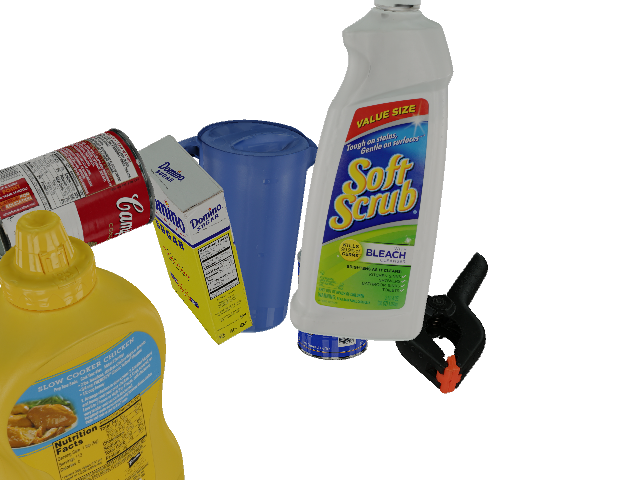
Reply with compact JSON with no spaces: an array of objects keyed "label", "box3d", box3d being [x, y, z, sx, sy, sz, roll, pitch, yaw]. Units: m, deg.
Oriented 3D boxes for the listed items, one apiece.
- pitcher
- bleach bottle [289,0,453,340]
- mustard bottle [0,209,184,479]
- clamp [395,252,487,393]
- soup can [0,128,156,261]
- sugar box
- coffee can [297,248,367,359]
[{"label":"pitcher","box3d":[-0.097,-0.016,1.284,0.149,0.243,0.144,19,27,28]},{"label":"bleach bottle","box3d":[0.036,-0.056,0.747,0.102,0.251,0.068,5,21,4]},{"label":"mustard bottle","box3d":[-0.116,0.070,0.499,0.096,0.192,0.058,-26,43,-31]},{"label":"clamp","box3d":[0.110,0.063,0.942,0.120,0.039,0.171,-9,42,-9]},{"label":"soup can","box3d":[-0.167,-0.024,0.686,0.102,0.068,0.069,-24,12,-27]},{"label":"sugar box","box3d":[-0.111,0.003,0.938,0.048,0.176,0.093,-31,50,-17]},{"label":"coffee can","box3d":[0.018,0.085,1.521,0.103,0.140,0.103,0,20,0]}]
